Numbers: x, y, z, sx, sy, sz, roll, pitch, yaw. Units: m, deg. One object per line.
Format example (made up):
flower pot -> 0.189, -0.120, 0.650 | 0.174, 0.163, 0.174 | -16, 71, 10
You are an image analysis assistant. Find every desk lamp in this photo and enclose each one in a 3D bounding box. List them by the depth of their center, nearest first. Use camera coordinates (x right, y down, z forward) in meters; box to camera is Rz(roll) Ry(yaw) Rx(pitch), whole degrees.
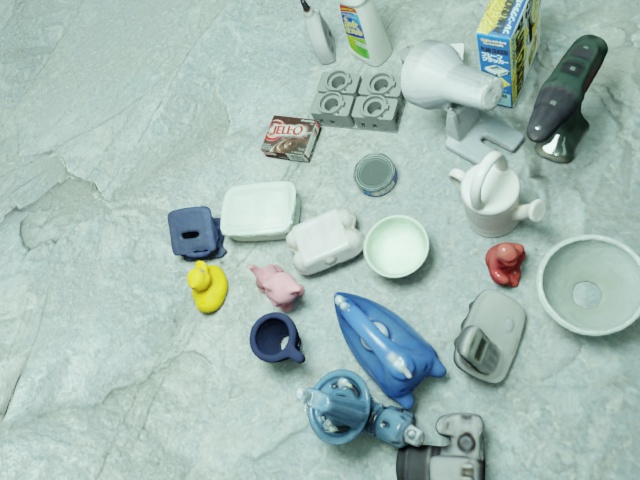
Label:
desk lamp -> 0.262, -0.250, 1.045 | 0.202, 0.214, 0.118 | 37, 85, 27

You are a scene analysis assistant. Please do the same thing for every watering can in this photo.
watering can -> 0.299, -0.082, 0.979 | 0.172, 0.194, 0.101 | 8, 73, 22

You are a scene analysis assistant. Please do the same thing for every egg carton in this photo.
egg carton -> 0.010, 0.004, 1.120 | 0.150, 0.069, 0.107 | -24, 64, 10

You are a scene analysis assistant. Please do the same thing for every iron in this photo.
iron -> 0.090, 0.163, 0.990 | 0.118, 0.142, 0.257 | -45, 62, -1

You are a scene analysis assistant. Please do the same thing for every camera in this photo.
camera -> 0.191, 0.346, 0.907 | 0.136, 0.101, 0.143 | -3, 69, 19

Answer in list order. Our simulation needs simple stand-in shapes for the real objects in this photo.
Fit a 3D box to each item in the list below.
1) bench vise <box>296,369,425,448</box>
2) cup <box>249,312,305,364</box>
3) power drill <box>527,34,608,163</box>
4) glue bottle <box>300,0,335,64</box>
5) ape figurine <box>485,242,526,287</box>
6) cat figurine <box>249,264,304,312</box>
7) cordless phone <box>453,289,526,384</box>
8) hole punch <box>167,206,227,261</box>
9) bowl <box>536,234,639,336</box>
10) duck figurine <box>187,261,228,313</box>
bench vise -> 0.060, 0.266, 0.917 | 0.207, 0.220, 0.121 | -3, 69, 19
cup -> -0.062, 0.194, 1.058 | 0.117, 0.095, 0.092 | 32, 83, 27
power drill -> 0.417, -0.222, 0.982 | 0.075, 0.209, 0.230 | 25, 80, 26
glue bottle -> -0.008, -0.464, 1.246 | 0.037, 0.173, 0.078 | -7, 68, 17
ape figurine -> 0.320, 0.033, 0.985 | 0.078, 0.092, 0.076 | -40, 62, 2
cat figurine -> -0.085, 0.085, 1.095 | 0.127, 0.118, 0.067 | 34, 84, 27
cordless phone -> 0.265, 0.144, 0.910 | 0.094, 0.185, 0.148 | 16, 76, 24
hole punch -> -0.262, -0.012, 1.211 | 0.108, 0.091, 0.101 | -8, 68, 17
bowl -> 0.440, 0.079, 0.934 | 0.167, 0.075, 0.167 | -7, 68, 17
duck figurine -> -0.238, 0.092, 1.165 | 0.077, 0.086, 0.104 | -6, 68, 18
